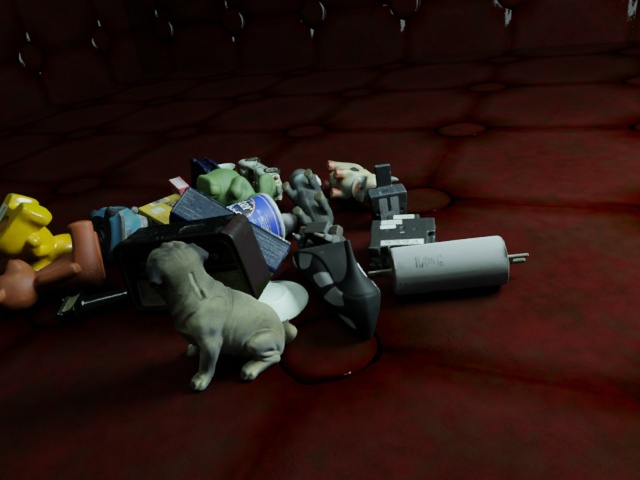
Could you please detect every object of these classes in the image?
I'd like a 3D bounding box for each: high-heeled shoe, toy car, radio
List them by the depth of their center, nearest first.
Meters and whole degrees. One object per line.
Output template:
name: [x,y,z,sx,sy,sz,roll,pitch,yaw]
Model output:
high-heeled shoe: [0.023,0.077,0.849,0.086,0.145,0.249,-11,-3,-19]
radio: [-0.206,0.039,0.857,0.230,0.131,0.073,-7,24,19]
toy car: [-0.404,-0.014,1.098,0.103,0.109,0.162,-1,4,-43]
toy car: [-0.143,-0.145,1.288,0.056,0.073,0.202,-17,28,-24]

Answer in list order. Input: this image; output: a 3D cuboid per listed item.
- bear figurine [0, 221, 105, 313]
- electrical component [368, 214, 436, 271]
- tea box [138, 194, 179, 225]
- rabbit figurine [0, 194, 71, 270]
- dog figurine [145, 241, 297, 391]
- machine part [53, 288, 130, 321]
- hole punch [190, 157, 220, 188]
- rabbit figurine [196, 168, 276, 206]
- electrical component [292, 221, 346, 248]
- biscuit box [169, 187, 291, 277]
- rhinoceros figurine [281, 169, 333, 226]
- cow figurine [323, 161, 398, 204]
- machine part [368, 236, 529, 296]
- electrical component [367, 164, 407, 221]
bear figurine: [-0.491,0.053,0.955,0.196,0.132,0.120,-12,-11,-15]
electrical component: [0.145,0.004,0.930,0.115,0.058,0.134,0,28,12]
tea box: [-0.296,-0.035,1.124,0.098,0.068,0.170,-27,33,-31]
rabbit figurine: [-0.536,0.013,1.033,0.122,0.173,0.162,12,78,36]
dog figurine: [-0.127,0.081,0.714,0.172,0.190,0.121,-18,29,-22]
machine part: [-0.377,0.102,0.917,0.139,0.039,0.084,-15,19,-8]
hole punch: [-0.249,-0.134,1.263,0.092,0.115,0.142,-11,26,-24]
rabbit figurine: [-0.159,-0.077,1.154,0.170,0.121,0.159,27,33,22]
electrical component: [-0.001,-0.002,0.967,0.102,0.078,0.045,3,56,37]
biscuit box: [-0.154,-0.010,0.911,0.203,0.059,0.063,31,64,-5]
rhinoceros figurine: [-0.018,-0.087,1.104,0.073,0.112,0.190,-36,39,11]
cow figurine: [0.085,-0.117,1.149,0.127,0.085,0.195,3,15,-12]
machine part: [0.194,0.040,0.823,0.243,0.079,0.079,-6,27,3]
electrical component: [0.130,-0.083,1.036,0.075,0.119,0.048,-7,27,-2]
